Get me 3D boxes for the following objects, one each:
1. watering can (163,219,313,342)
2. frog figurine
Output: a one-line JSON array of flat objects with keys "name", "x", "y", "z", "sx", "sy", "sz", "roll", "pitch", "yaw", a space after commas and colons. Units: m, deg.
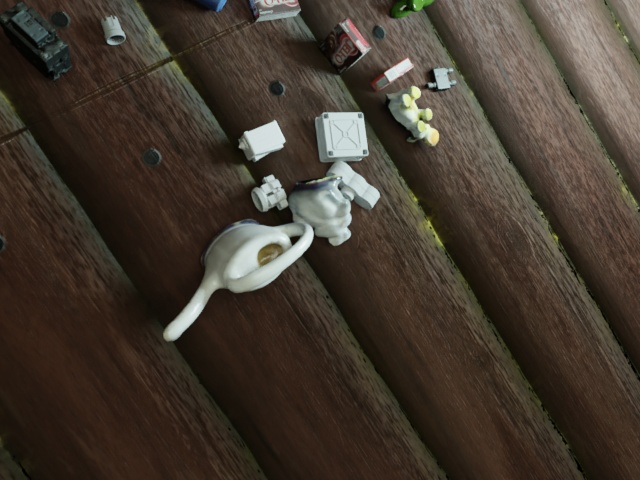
[{"name": "watering can", "x": -0.174, "y": 0.056, "z": 1.009, "sx": 0.351, "sy": 0.225, "sz": 0.102, "roll": -33, "pitch": 115, "yaw": -21}, {"name": "frog figurine", "x": 0.004, "y": -0.058, "z": 1.151, "sx": 0.137, "sy": 0.124, "sz": 0.158, "roll": -11, "pitch": 98, "yaw": 11}]
